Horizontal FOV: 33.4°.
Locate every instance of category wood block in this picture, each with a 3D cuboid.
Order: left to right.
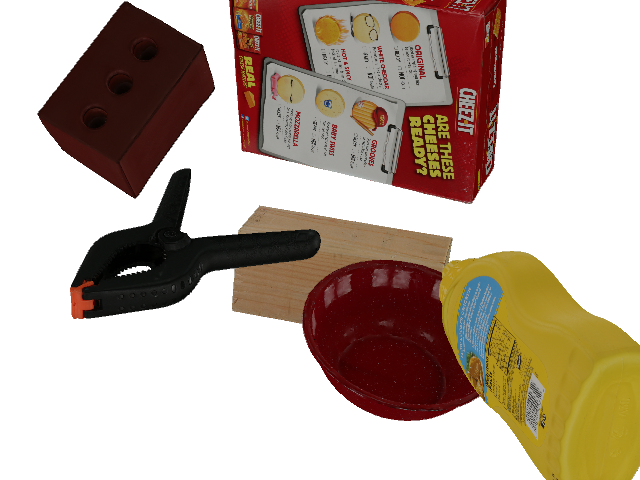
[{"bbox_3d":[0.022,0.035,1.090,0.206,0.091,0.090,10,22,9],"label":"wood block"}]

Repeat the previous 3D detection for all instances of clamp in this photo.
[{"bbox_3d":[-0.127,0.004,0.879,0.209,0.036,0.165,-26,43,-38],"label":"clamp"}]

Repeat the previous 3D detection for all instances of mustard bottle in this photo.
[{"bbox_3d":[0.119,0.061,0.629,0.058,0.096,0.192,-8,27,-17],"label":"mustard bottle"}]

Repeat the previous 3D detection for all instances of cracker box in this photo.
[{"bbox_3d":[0.037,-0.135,0.867,0.214,0.164,0.072,14,39,21],"label":"cracker box"}]

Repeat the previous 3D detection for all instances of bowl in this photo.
[{"bbox_3d":[0.062,0.089,0.844,0.162,0.055,0.162,6,40,-6],"label":"bowl"}]

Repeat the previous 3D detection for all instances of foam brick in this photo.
[{"bbox_3d":[-0.100,-0.073,0.560,0.053,0.078,0.051,31,-12,10],"label":"foam brick"}]
